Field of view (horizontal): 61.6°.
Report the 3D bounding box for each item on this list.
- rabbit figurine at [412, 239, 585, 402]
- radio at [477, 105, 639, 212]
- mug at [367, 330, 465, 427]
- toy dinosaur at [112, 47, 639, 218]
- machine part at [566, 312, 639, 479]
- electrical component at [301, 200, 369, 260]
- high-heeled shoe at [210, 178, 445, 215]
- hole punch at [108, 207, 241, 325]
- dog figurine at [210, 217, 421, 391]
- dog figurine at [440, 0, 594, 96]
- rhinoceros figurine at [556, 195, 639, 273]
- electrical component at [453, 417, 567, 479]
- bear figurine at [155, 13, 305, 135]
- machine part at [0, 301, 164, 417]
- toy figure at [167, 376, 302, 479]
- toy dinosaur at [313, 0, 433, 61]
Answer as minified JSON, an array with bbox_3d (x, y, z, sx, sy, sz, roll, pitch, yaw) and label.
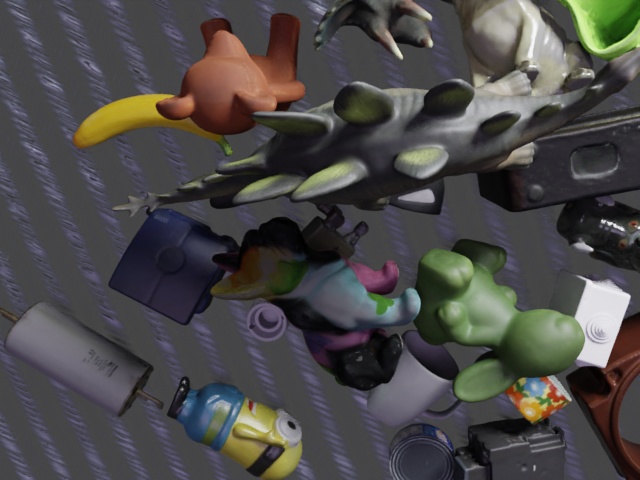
[{"bbox_3d":[0.184,0.097,0.575,0.170,0.121,0.159,28,110,35],"label":"rabbit figurine"},{"bbox_3d":[0.285,-0.090,0.551,0.230,0.131,0.073,-11,102,8],"label":"radio"},{"bbox_3d":[0.115,0.180,0.657,0.109,0.081,0.107,33,114,-8],"label":"mug"},{"bbox_3d":[0.023,-0.077,0.471,0.472,0.198,0.105,-14,88,31],"label":"toy dinosaur"},{"bbox_3d":[0.414,0.184,0.618,0.201,0.087,0.201,-30,97,12],"label":"machine part"},{"bbox_3d":[-0.002,-0.001,0.647,0.078,0.045,0.102,30,108,-30],"label":"electrical component"},{"bbox_3d":[0.012,-0.048,0.610,0.249,0.086,0.145,-27,94,3],"label":"high-heeled shoe"},{"bbox_3d":[-0.176,0.031,0.649,0.142,0.092,0.115,27,99,4],"label":"hole punch"},{"bbox_3d":[-0.016,0.073,0.599,0.219,0.109,0.191,10,116,-12],"label":"dog figurine"},{"bbox_3d":[0.205,-0.227,0.561,0.121,0.172,0.190,-19,71,46],"label":"dog figurine"},{"bbox_3d":[0.341,0.006,0.576,0.190,0.112,0.073,21,105,-7],"label":"rhinoceros figurine"},{"bbox_3d":[0.228,0.283,0.654,0.134,0.058,0.114,-8,100,-12],"label":"electrical component"},{"bbox_3d":[-0.086,-0.172,0.541,0.120,0.196,0.131,-1,100,9],"label":"bear figurine"},{"bbox_3d":[-0.307,0.152,0.691,0.243,0.079,0.079,31,103,0],"label":"machine part"},{"bbox_3d":[-0.107,0.240,0.688,0.180,0.082,0.089,23,115,-4],"label":"toy figure"},{"bbox_3d":[-0.003,-0.338,0.472,0.131,0.192,0.404,-25,128,-1],"label":"toy dinosaur"}]
